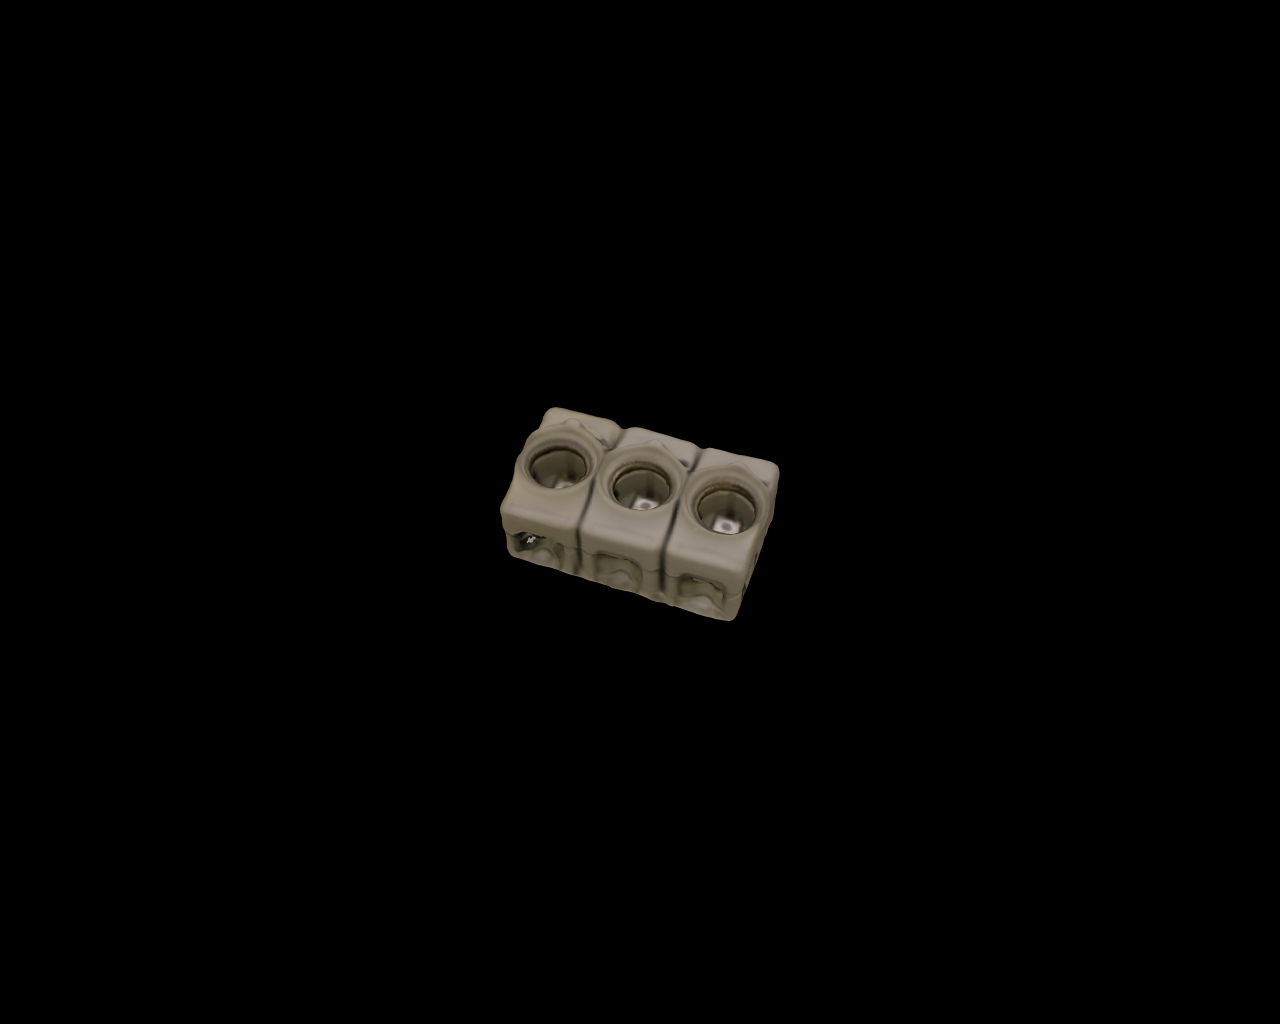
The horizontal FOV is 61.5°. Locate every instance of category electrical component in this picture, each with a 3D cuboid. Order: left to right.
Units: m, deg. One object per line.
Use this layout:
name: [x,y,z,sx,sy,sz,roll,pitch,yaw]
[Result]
electrical component: [0.001,-0.003,0.650,0.150,0.090,0.061,15,-35,11]
